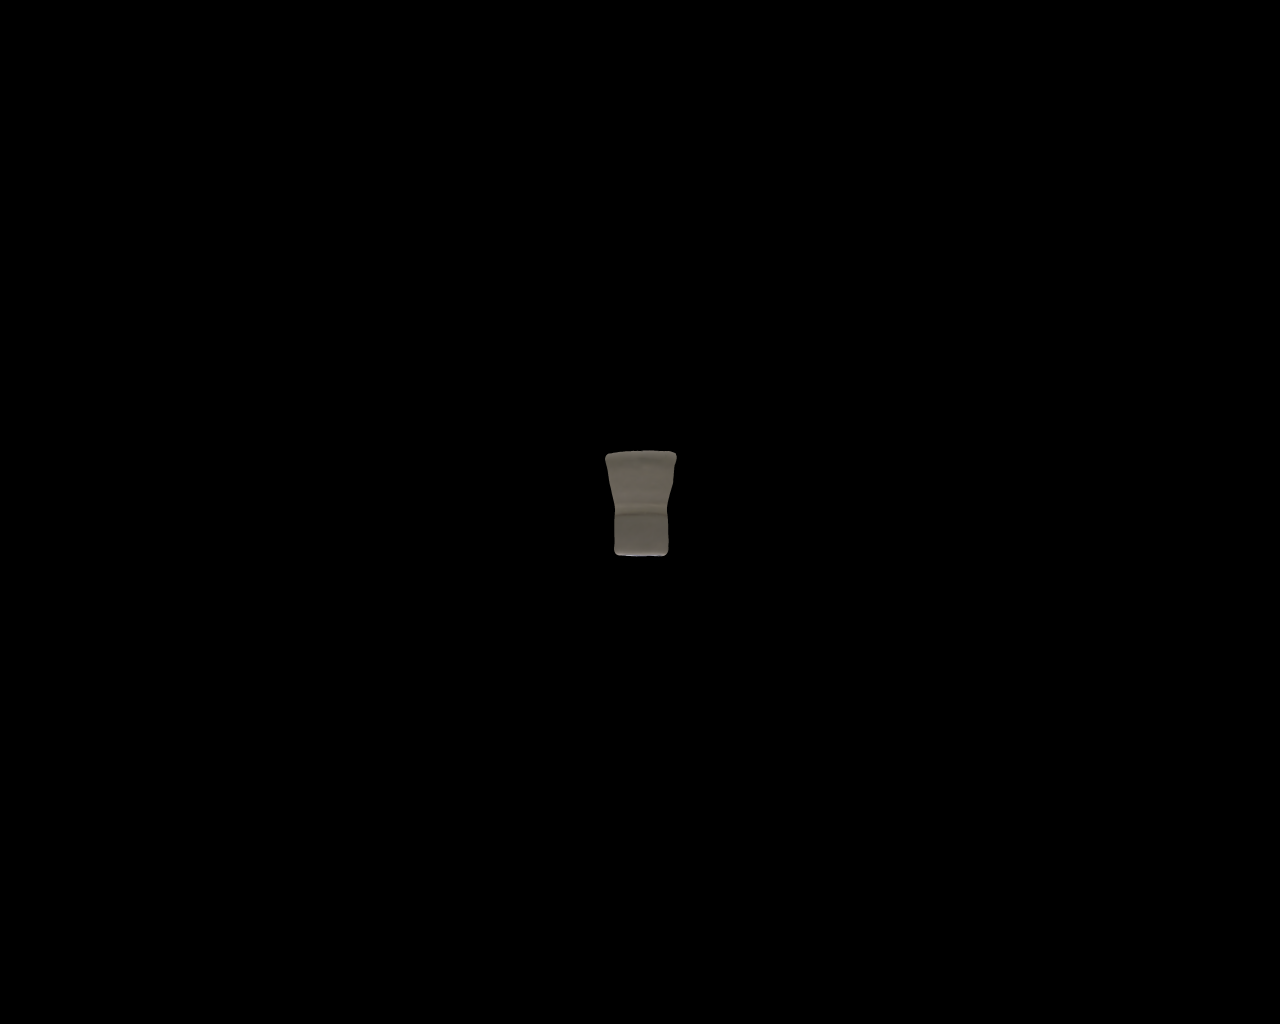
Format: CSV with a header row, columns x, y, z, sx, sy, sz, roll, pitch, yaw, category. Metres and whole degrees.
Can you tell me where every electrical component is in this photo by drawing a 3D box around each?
x,y,z,sx,sy,sz,roll,pitch,yaw,category
0.001,-0.003,0.650,0.044,0.065,0.044,0,-5,0,electrical component
